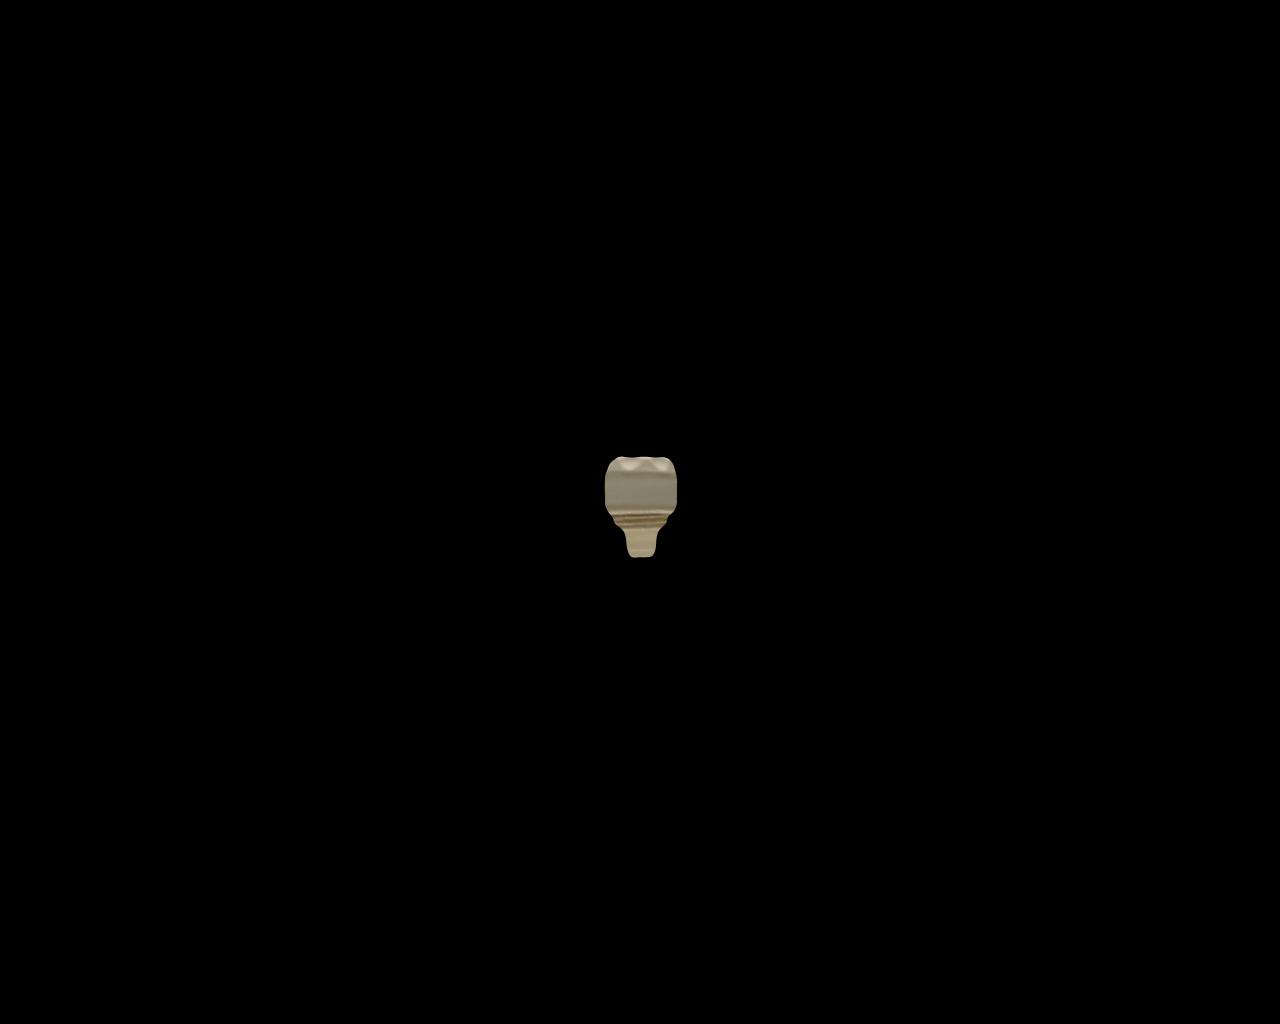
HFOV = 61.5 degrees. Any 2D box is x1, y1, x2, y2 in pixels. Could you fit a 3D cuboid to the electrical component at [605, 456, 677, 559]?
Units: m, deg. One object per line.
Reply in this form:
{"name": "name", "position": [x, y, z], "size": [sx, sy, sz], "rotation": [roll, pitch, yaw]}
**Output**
{"name": "electrical component", "position": [0.001, -0.003, 0.650], "size": [0.043, 0.062, 0.043], "rotation": [0, 0, 0]}
